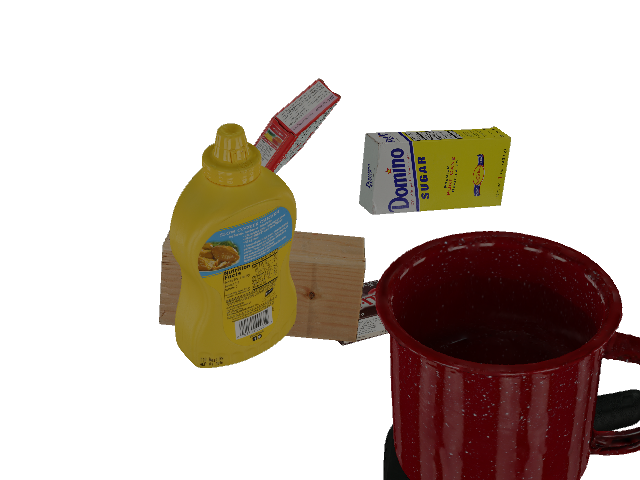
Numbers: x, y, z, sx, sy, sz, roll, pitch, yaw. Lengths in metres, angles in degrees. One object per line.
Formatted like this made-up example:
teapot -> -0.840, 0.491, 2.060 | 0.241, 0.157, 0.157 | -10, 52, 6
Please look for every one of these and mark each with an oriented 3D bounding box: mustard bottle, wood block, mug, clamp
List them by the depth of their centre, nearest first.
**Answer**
mug -> 0.081, 0.056, 0.425 | 0.117, 0.081, 0.093 | 6, 34, 15
clamp -> 0.103, 0.127, 0.744 | 0.209, 0.036, 0.165 | -28, 39, -36
mustard bottle -> -0.063, 0.001, 0.775 | 0.096, 0.192, 0.058 | -22, 44, -27
wood block -> -0.060, 0.042, 1.127 | 0.206, 0.091, 0.090 | 6, 19, -1

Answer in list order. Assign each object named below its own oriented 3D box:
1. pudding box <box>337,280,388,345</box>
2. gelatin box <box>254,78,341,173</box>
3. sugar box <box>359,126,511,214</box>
pudding box -> 0.053, 0.093, 1.392 | 0.113, 0.039, 0.090 | -14, 25, -26
gelatin box -> -0.028, -0.098, 0.956 | 0.073, 0.030, 0.089 | -49, -1, 43
sugar box -> 0.138, -0.084, 1.282 | 0.176, 0.093, 0.048 | -6, 26, -21
